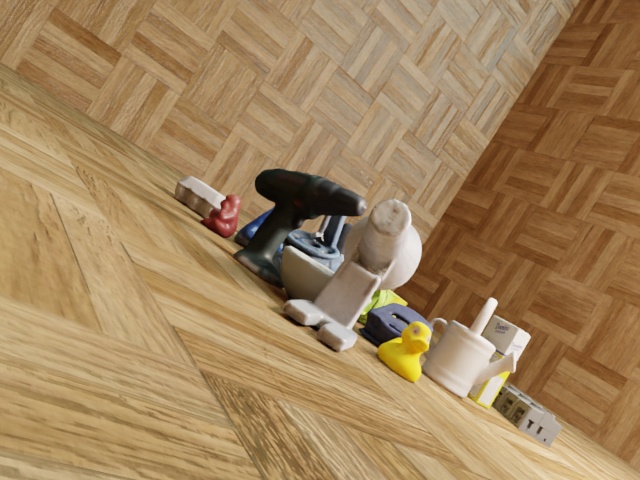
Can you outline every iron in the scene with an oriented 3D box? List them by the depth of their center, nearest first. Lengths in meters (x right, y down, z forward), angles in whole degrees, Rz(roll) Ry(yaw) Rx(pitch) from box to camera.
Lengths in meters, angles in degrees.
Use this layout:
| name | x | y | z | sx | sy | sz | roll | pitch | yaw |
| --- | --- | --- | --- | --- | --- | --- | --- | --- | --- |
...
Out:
| name | x | y | z | sx | sy | sz | roll | pitch | yaw |
| --- | --- | --- | --- | --- | --- | --- | --- | --- | --- |
| iron | -0.120 | -0.034 | 1.366 | 0.119 | 0.141 | 0.258 | 33 | 0 | -11 |

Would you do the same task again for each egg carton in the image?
| name | x | y | z | sx | sy | sz | roll | pitch | yaw |
| --- | --- | --- | --- | --- | --- | --- | --- | --- | --- |
| egg carton | -0.281 | -0.096 | 1.408 | 0.150 | 0.069 | 0.107 | 33 | 0 | 17 |

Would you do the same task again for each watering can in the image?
| name | x | y | z | sx | sy | sz | roll | pitch | yaw |
| --- | --- | --- | --- | --- | --- | --- | --- | --- | --- |
| watering can | 0.295 | 0.203 | 1.112 | 0.173 | 0.194 | 0.101 | 33 | 0 | 0 |

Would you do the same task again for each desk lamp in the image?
| name | x | y | z | sx | sy | sz | roll | pitch | yaw |
| --- | --- | --- | --- | --- | --- | --- | --- | --- | --- |
| desk lamp | 0.064 | 0.045 | 0.831 | 0.117 | 0.213 | 0.204 | 33 | 0 | 11 |

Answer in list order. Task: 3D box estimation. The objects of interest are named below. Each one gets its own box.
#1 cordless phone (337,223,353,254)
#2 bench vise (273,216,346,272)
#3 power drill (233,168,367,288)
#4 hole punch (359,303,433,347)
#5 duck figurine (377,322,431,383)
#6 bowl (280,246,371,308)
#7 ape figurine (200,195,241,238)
| name | x | y | z | sx | sy | sz | roll | pitch | yaw |
| --- | --- | --- | --- | --- | --- | --- | --- | --- | --- |
| cordless phone | 0.010 | 0.022 | 1.529 | 0.147 | 0.185 | 0.094 | 33 | 0 | 14 |
| bench vise | 0.001 | -0.002 | 1.197 | 0.121 | 0.220 | 0.208 | 33 | 0 | 15 |
| power drill | -0.050 | -0.027 | 1.011 | 0.228 | 0.208 | 0.076 | 33 | 0 | 34 |
| hole punch | 0.145 | 0.168 | 1.076 | 0.108 | 0.091 | 0.101 | 33 | 0 | 33 |
| duck figurine | 0.143 | 0.171 | 0.921 | 0.077 | 0.086 | 0.104 | 33 | 0 | -9 |
| bowl | -0.003 | 0.083 | 0.941 | 0.167 | 0.075 | 0.167 | 33 | 0 | 0 |
| ape figurine | -0.202 | -0.057 | 1.225 | 0.076 | 0.092 | 0.078 | 33 | 0 | -4 |
